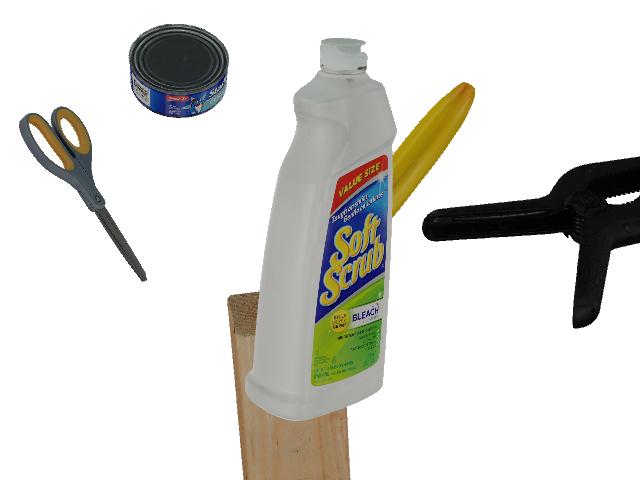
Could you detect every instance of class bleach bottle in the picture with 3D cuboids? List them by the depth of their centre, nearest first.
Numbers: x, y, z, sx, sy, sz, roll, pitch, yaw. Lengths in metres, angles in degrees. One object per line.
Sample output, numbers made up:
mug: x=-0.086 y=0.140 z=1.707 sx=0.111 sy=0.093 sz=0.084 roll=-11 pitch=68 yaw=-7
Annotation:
bleach bottle: x=0.003 y=-0.009 z=0.727 sx=0.102 sy=0.251 sz=0.068 roll=-13 pitch=24 yaw=-39

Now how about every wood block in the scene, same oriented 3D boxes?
wood block: x=-0.026 y=0.154 z=0.935 sx=0.090 sy=0.206 sz=0.091 roll=-6 pitch=21 yaw=-8

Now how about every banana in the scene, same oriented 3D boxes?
banana: x=0.077 y=-0.061 z=0.983 sx=0.037 sy=0.197 sz=0.070 roll=40 pitch=-14 yaw=-5

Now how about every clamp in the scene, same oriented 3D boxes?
clamp: x=0.207 y=-0.011 z=0.820 sx=0.209 sy=0.036 sz=0.165 roll=-22 pitch=40 yaw=-23

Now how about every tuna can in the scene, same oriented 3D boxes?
tuna can: x=-0.123 y=-0.147 z=0.929 sx=0.086 sy=0.086 sz=0.034 roll=0 pitch=-37 yaw=-8

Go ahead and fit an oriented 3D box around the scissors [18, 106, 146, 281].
scissors: x=-0.230 y=-0.057 z=1.094 sx=0.016 sy=0.201 sz=0.096 roll=-26 pitch=27 yaw=27
